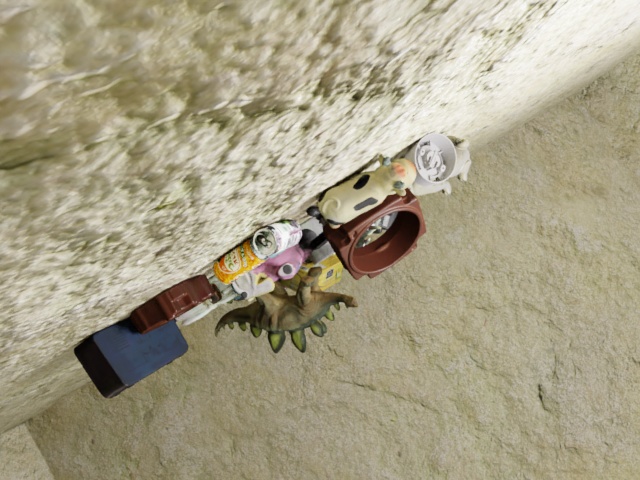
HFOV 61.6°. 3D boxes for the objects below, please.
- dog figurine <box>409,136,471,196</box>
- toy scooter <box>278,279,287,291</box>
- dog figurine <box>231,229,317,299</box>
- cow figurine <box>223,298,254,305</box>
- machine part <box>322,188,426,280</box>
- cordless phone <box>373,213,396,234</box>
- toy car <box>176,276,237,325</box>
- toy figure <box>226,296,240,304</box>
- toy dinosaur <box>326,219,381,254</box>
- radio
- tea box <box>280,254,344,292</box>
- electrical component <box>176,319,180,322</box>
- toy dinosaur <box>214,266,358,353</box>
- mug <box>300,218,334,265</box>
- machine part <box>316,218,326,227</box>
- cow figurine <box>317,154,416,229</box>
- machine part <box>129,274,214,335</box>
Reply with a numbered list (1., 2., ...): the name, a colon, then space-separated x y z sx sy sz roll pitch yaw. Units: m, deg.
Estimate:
1. dog figurine: 0.218 -0.156 1.181 0.190 0.121 0.172 -14 145 -26
2. toy scooter: -0.100 0.059 1.420 0.184 0.075 0.135 -52 155 -18
3. dog figurine: -0.098 0.041 1.215 0.191 0.108 0.219 -32 180 13
4. cow figurine: -0.258 0.157 1.656 0.068 0.098 0.167 -25 -178 38
5. machine part: 0.122 -0.020 1.149 0.201 0.087 0.200 -33 142 -2
6. cordless phone: 0.160 -0.092 1.717 0.088 0.146 0.184 23 168 -32
7. toy car: -0.277 0.139 1.341 0.202 0.073 0.056 -31 -179 -4
8. toy figure: -0.229 0.119 1.451 0.089 0.082 0.180 -31 180 -43
9. toy dinosaur: 0.101 -0.058 1.531 0.192 0.131 0.405 -31 -176 18
10. radio: -0.397 0.234 1.161 0.073 0.131 0.229 -34 177 25
11. tea box: -0.017 0.082 1.406 0.169 0.098 0.068 -20 129 -57
12. electrical component: -0.358 0.177 1.424 0.119 0.047 0.075 -31 177 6
13. toy dinosaur: -0.103 0.176 1.315 0.472 0.198 0.105 -6 -164 35
14. mug: -0.003 -0.004 1.364 0.081 0.107 0.109 -32 179 17
15. machine part: 0.053 -0.074 1.217 0.139 0.039 0.084 -25 147 27
16. cow figurine: 0.087 -0.094 1.000 0.195 0.085 0.127 -27 179 3
17. machine part: -0.311 0.137 1.139 0.179 0.056 0.179 -30 178 -1
